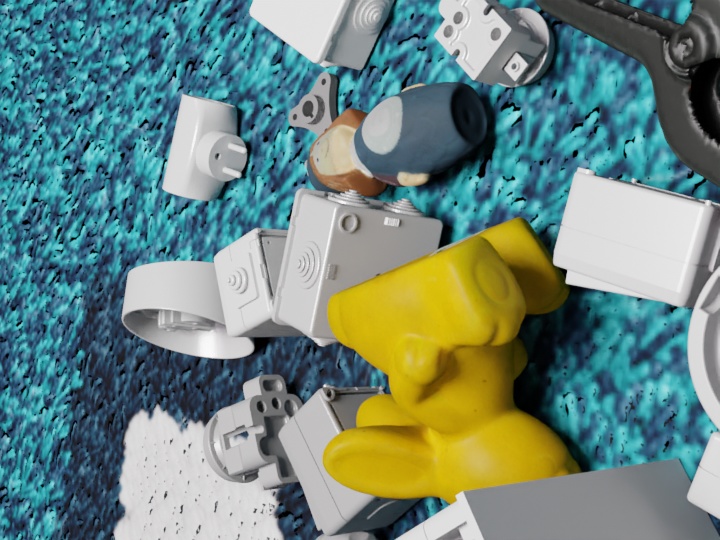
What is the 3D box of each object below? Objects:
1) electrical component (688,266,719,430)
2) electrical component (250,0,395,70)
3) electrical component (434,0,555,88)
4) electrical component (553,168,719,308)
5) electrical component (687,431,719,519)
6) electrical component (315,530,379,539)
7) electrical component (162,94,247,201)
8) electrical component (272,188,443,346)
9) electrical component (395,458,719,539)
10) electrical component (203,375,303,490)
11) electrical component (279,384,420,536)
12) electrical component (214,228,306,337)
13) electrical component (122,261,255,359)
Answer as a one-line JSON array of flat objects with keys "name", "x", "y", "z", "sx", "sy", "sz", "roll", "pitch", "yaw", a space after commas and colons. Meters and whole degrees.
[{"name": "electrical component", "x": 0.216, "y": 0.037, "z": 0.499, "sx": 0.108, "sy": 0.060, "sz": 0.108, "roll": -4, "pitch": 84, "yaw": 44}, {"name": "electrical component", "x": -0.021, "y": -0.197, "z": 0.753, "sx": 0.100, "sy": 0.048, "sz": 0.099, "roll": 42, "pitch": 115, "yaw": 37}, {"name": "electrical component", "x": 0.084, "y": -0.136, "z": 0.643, "sx": 0.048, "sy": 0.055, "sz": 0.066, "roll": -53, "pitch": 54, "yaw": 28}, {"name": "electrical component", "x": 0.158, "y": -0.011, "z": 0.558, "sx": 0.096, "sy": 0.062, "sz": 0.061, "roll": 22, "pitch": 103, "yaw": 43}, {"name": "electrical component", "x": 0.202, "y": 0.128, "z": 0.515, "sx": 0.083, "sy": 0.047, "sz": 0.075, "roll": 28, "pitch": 106, "yaw": 41}, {"name": "electrical component", "x": -0.015, "y": 0.195, "z": 0.723, "sx": 0.062, "sy": 0.043, "sz": 0.043, "roll": -9, "pitch": 81, "yaw": 44}, {"name": "electrical component", "x": -0.115, "y": -0.092, "z": 0.840, "sx": 0.079, "sy": 0.043, "sz": 0.077, "roll": 23, "pitch": 103, "yaw": 42}, {"name": "electrical component", "x": 0.000, "y": 0.000, "z": 0.685, "sx": 0.048, "sy": 0.100, "sz": 0.099, "roll": 22, "pitch": 103, "yaw": 55}, {"name": "electrical component", "x": 0.107, "y": 0.157, "z": 0.508, "sx": 0.060, "sy": 0.186, "sz": 0.105, "roll": -41, "pitch": 60, "yaw": 34}, {"name": "electrical component", "x": -0.076, "y": 0.122, "z": 0.778, "sx": 0.057, "sy": 0.058, "sz": 0.078, "roll": -26, "pitch": 70, "yaw": 37}, {"name": "electrical component", "x": -0.008, "y": 0.121, "z": 0.709, "sx": 0.061, "sy": 0.062, "sz": 0.096, "roll": -48, "pitch": 57, "yaw": 31}, {"name": "electrical component", "x": -0.057, "y": 0.011, "z": 0.740, "sx": 0.061, "sy": 0.096, "sz": 0.061, "roll": -28, "pitch": 68, "yaw": 43}, {"name": "electrical component", "x": -0.129, "y": 0.030, "z": 0.810, "sx": 0.099, "sy": 0.099, "sz": 0.064, "roll": -15, "pitch": 70, "yaw": 42}]
